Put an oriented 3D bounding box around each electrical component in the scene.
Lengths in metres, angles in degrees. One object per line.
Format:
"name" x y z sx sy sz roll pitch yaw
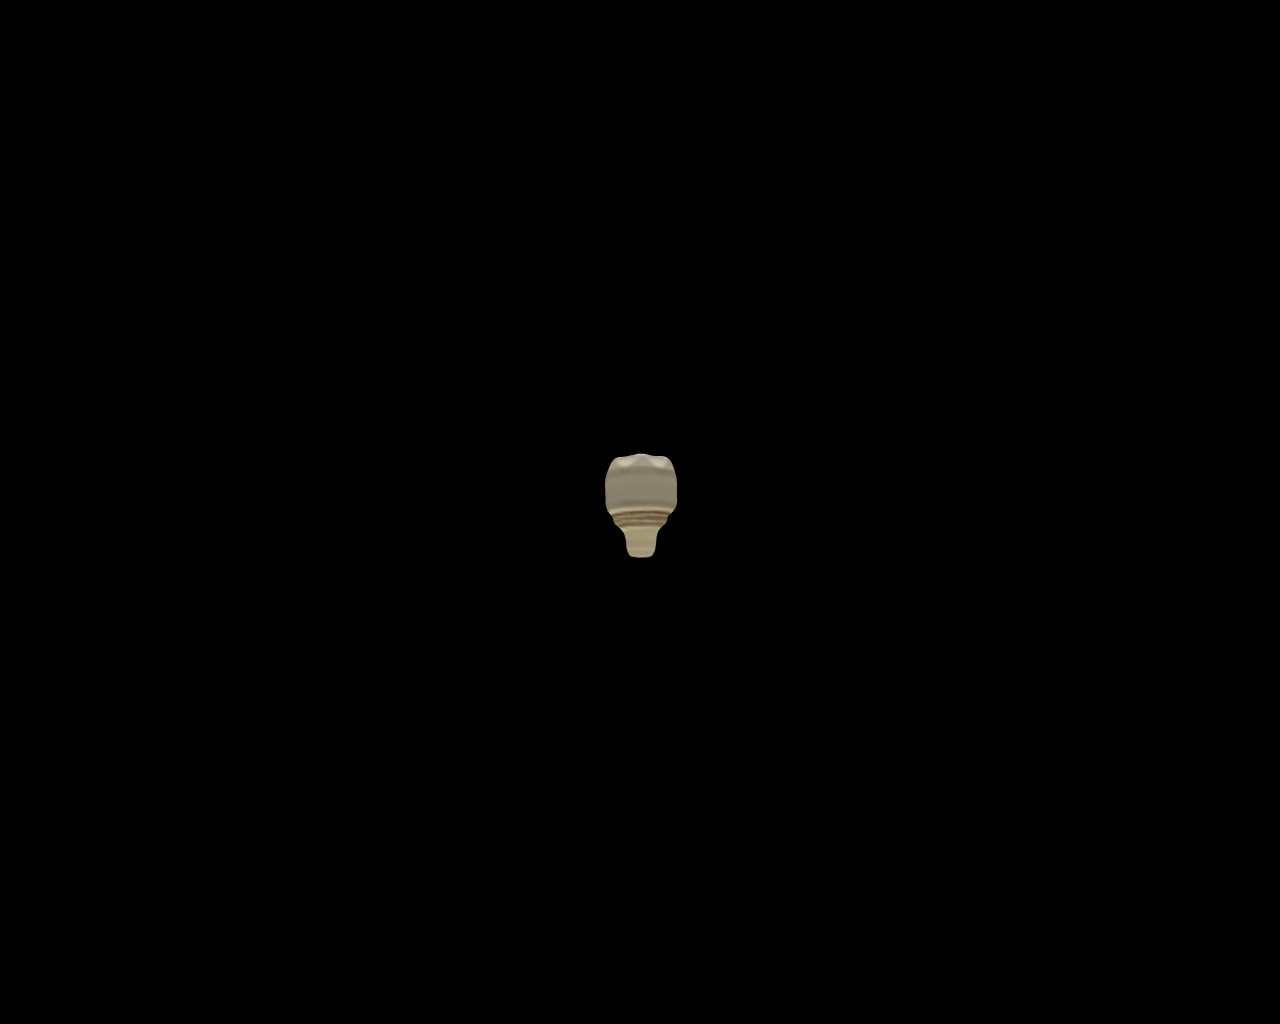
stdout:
"electrical component" 0.001 -0.003 0.650 0.043 0.062 0.043 0 -7 0
